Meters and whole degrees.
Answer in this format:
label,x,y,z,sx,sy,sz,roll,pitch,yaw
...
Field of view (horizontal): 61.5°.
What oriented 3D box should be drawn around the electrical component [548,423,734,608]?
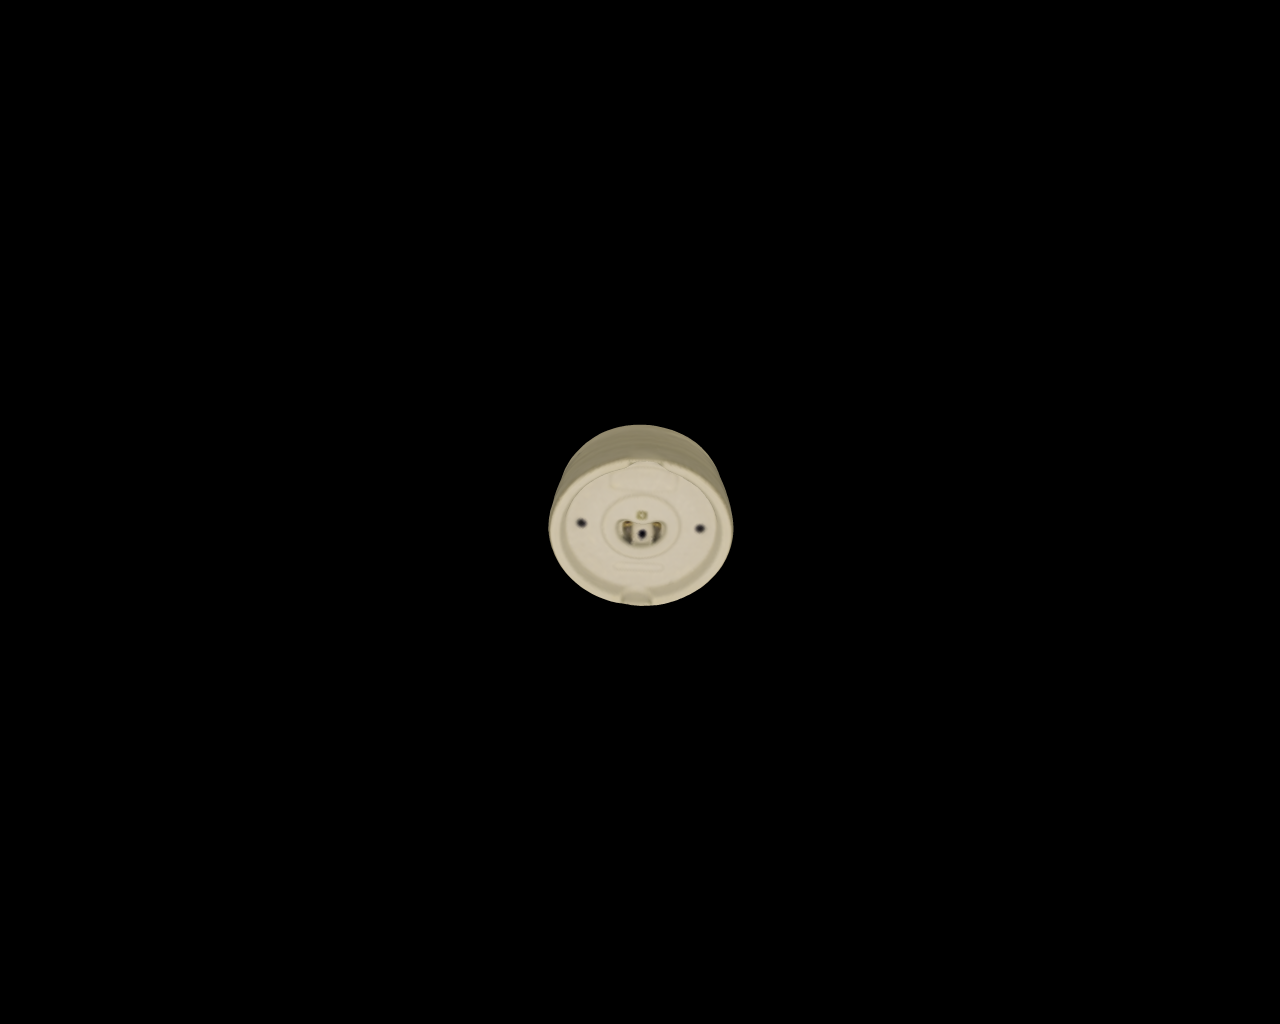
label,x,y,z,sx,sy,sz,roll,pitch,yaw
electrical component,0.001,-0.003,0.650,0.108,0.108,0.060,0,34,0
